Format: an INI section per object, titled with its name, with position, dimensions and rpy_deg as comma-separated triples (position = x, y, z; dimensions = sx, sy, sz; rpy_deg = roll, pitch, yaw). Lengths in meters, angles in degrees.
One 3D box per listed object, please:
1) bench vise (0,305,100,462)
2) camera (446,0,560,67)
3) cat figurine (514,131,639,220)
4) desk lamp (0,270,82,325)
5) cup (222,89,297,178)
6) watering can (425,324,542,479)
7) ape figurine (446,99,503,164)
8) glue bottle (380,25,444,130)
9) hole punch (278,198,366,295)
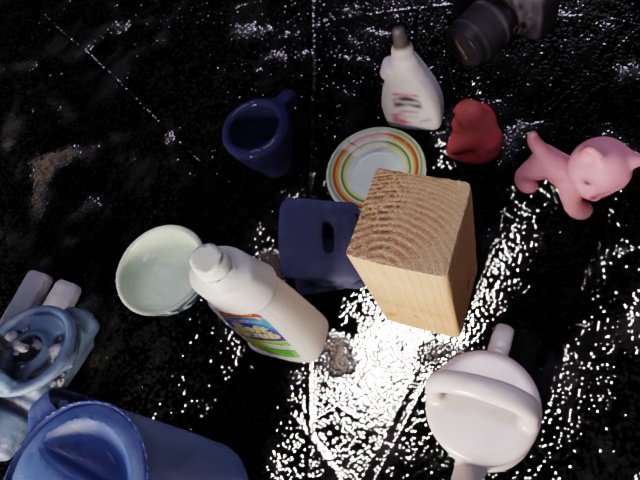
[bench vise]
position = -0.350, 0.156, 0.647
dimensions = 0.121, 0.220, 0.207
rpy_deg = -8, 65, 14
[camera]
position = 0.220, -0.309, 0.754
dimensions = 0.137, 0.101, 0.142
rpy_deg = -44, 62, -5
[cat figurine]
position = 0.281, -0.082, 0.624
dimensions = 0.127, 0.118, 0.067
rpy_deg = 32, 79, 26
[desk lamp]
position = -0.437, 0.105, 0.700
dimensions = 0.117, 0.214, 0.203
rpy_deg = 13, 71, 22
[cup]
position = -0.064, -0.137, 0.765
dimensions = 0.091, 0.095, 0.118
rpy_deg = 35, 80, 27
[watering can]
position = 0.146, 0.159, 0.512
dimensions = 0.100, 0.194, 0.173
rpy_deg = -8, 65, 14
[ape figurine]
position = 0.184, -0.137, 0.692
dimensions = 0.078, 0.092, 0.076
rpy_deg = -39, 61, -3
[glue bottle]
position = 0.106, -0.196, 0.696
dimensions = 0.078, 0.173, 0.037
rpy_deg = 6, 68, 19
[hole punch]
position = 0.006, 0.002, 0.683
dimensions = 0.101, 0.091, 0.108
rpy_deg = -8, 64, 13
